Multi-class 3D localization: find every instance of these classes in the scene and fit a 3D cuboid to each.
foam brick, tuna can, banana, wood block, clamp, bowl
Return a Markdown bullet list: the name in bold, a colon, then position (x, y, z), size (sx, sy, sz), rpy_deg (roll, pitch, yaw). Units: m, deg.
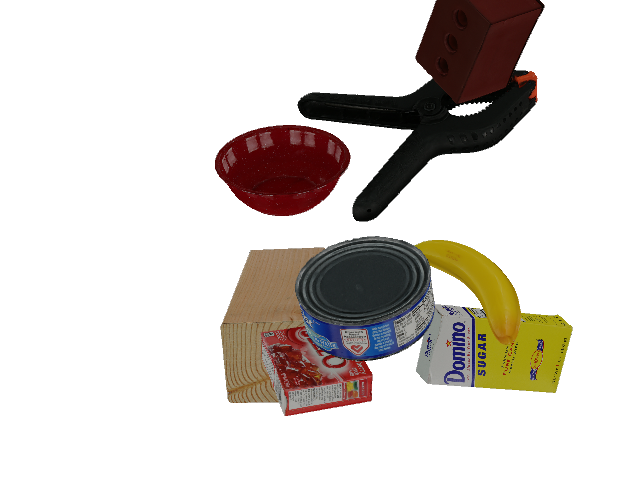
- **foam brick**: position (0.109, -0.144, 0.741), size (0.051, 0.053, 0.078), rpy_deg (-24, -29, -28)
- **tuna can**: position (0.029, 0.036, 0.674), size (0.086, 0.034, 0.086), rpy_deg (-8, 36, 6)
- **banana**: position (0.158, 0.045, 1.116), size (0.069, 0.037, 0.198), rpy_deg (-35, 39, -13)
- **wood block**: position (-0.042, 0.085, 1.138), size (0.091, 0.090, 0.206), rpy_deg (-2, 20, 5)
- **clamp**: position (0.096, -0.096, 0.935), size (0.210, 0.164, 0.036), rpy_deg (-14, -42, -1)
- **bowl**: position (-0.045, -0.076, 1.281), size (0.162, 0.055, 0.162), rpy_deg (-2, 35, 1)

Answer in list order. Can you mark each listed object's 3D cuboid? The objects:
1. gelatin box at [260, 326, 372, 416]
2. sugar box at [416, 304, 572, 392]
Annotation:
- **gelatin box**: position (-0.005, 0.102, 0.873), size (0.073, 0.030, 0.089), rpy_deg (-7, 28, -13)
- **sugar box**: position (0.212, 0.133, 1.306), size (0.176, 0.093, 0.048), rpy_deg (5, 17, -18)
